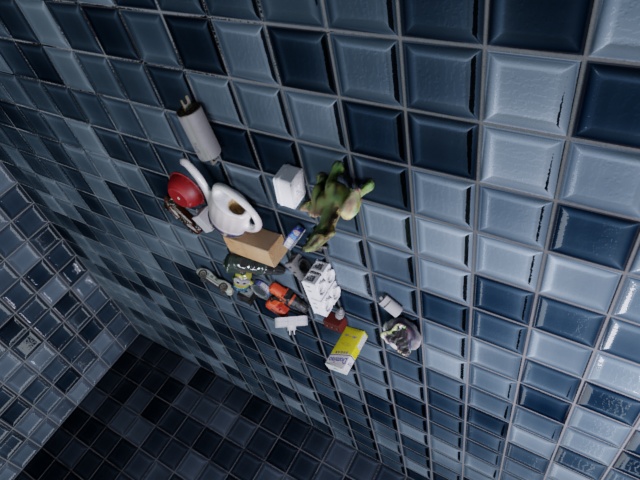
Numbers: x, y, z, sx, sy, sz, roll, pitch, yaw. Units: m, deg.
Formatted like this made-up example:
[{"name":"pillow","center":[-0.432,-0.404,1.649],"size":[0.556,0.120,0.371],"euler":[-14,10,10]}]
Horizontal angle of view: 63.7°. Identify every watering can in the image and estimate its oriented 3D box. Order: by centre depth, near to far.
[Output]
[{"name":"watering can","center":[-0.341,-0.130,1.757],"size":[0.348,0.106,0.220],"euler":[38,148,5]}]

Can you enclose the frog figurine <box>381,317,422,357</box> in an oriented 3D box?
[{"name":"frog figurine","center":[0.284,0.327,1.781],"size":[0.138,0.123,0.159],"euler":[15,180,16]}]

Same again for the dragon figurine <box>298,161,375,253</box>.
[{"name":"dragon figurine","center":[0.004,-0.069,1.367],"size":[0.121,0.248,0.405],"euler":[39,147,-14]}]
